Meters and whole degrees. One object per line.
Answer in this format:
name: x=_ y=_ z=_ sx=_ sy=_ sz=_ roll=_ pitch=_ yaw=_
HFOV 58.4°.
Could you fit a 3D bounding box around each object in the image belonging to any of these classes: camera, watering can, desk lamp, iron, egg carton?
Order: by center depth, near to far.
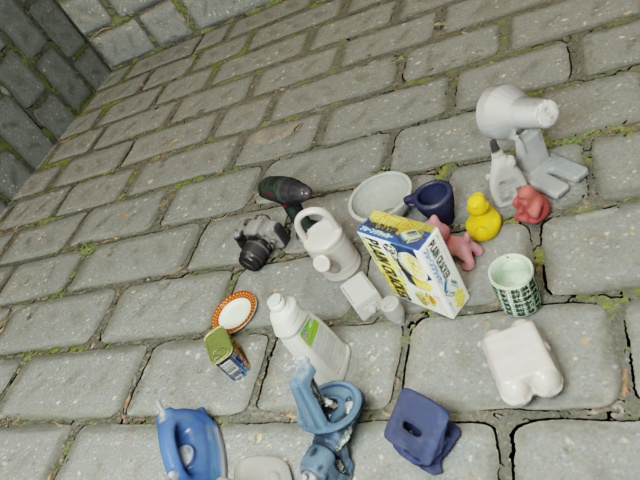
egg carton: x=0.340 y=0.206 z=0.965 sx=0.107 sy=0.070 sz=0.150 roll=-24 pitch=40 yaw=12
iron: x=-0.260 y=0.425 z=1.099 sx=0.118 sy=0.142 sz=0.257 roll=-33 pitch=38 yaw=1
desk lamp: x=0.449 y=-0.224 z=1.223 sx=0.118 sy=0.214 sz=0.202 roll=-40 pitch=39 yaw=-7
watering can: x=0.014 y=0.004 z=1.305 sx=0.101 sy=0.195 sz=0.172 roll=-33 pitch=38 yaw=2
camera: x=-0.176 y=0.006 z=1.511 sx=0.142 sy=0.101 sz=0.137 roll=1 pitch=50 yaw=36

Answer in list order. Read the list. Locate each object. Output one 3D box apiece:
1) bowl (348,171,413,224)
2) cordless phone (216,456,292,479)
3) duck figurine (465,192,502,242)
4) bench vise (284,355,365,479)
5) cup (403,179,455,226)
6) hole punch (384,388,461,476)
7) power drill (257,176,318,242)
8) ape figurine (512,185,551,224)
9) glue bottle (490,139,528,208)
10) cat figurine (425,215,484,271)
bowl: x=0.157 y=-0.086 z=1.395 sx=0.167 sy=0.075 sz=0.167 roll=-19 pitch=41 yaw=18
cordless phone: x=-0.119 y=0.419 z=0.970 sx=0.094 sy=0.186 sz=0.147 roll=-29 pitch=39 yaw=6
duck figurine: x=0.342 y=-0.056 z=1.225 sx=0.077 sy=0.086 sz=0.104 roll=-11 pitch=44 yaw=26
bench vise: x=0.007 y=0.308 z=0.971 sx=0.121 sy=0.220 sz=0.207 roll=-18 pitch=41 yaw=19
cup: x=0.254 y=-0.073 z=1.296 sx=0.117 sy=0.095 sz=0.092 roll=-6 pitch=46 yaw=31
hole punch: x=0.166 y=0.318 z=0.953 sx=0.108 sy=0.091 sz=0.101 roll=21 pitch=63 yaw=46
power drill: x=-0.056 y=-0.080 z=1.430 sx=0.076 sy=0.209 sz=0.228 roll=-48 pitch=41 yaw=-17
ape figurine: x=0.431 y=-0.078 z=1.180 sx=0.076 sy=0.092 sz=0.077 roll=-20 pitch=41 yaw=17
glue bottle: x=0.389 y=-0.147 z=1.216 sx=0.078 sy=0.174 sz=0.037 roll=-20 pitch=40 yaw=17
cat figurine: x=0.263 y=-0.002 z=1.198 sx=0.127 sy=0.118 sz=0.067 roll=9 pitch=55 yaw=41
